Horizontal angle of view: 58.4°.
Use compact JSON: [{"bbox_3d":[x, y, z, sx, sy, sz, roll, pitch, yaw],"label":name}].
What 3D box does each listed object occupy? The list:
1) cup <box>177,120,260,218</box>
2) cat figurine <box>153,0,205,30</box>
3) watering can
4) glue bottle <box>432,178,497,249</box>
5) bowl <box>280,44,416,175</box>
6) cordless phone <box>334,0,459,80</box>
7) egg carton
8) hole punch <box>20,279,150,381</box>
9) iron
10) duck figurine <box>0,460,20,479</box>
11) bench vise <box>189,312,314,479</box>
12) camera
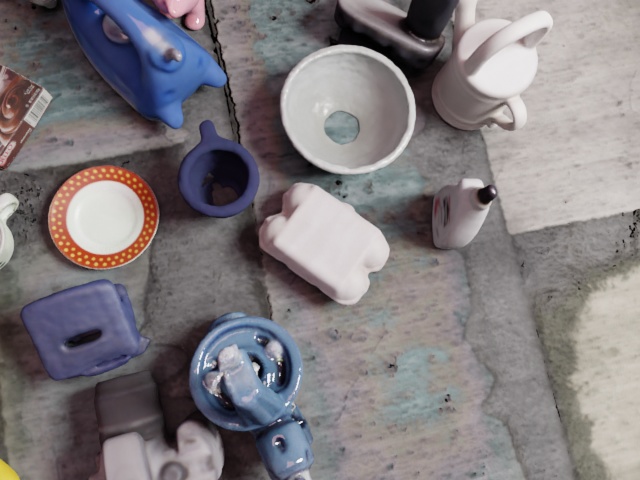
[{"bbox_3d":[-0.121,-0.076,0.687,0.092,0.095,0.118,-15,82,-7],"label":"cup"},{"bbox_3d":[-0.169,-0.325,0.713,0.067,0.117,0.128,25,79,0],"label":"cat figurine"},{"bbox_3d":[0.203,-0.219,0.689,0.173,0.194,0.101,44,80,3],"label":"watering can"},{"bbox_3d":[0.170,-0.038,0.667,0.037,0.173,0.078,-1,80,-5],"label":"glue bottle"},{"bbox_3d":[0.032,-0.154,0.724,0.167,0.074,0.167,1,80,-5],"label":"bowl"},{"bbox_3d":[0.095,-0.285,0.695,0.147,0.185,0.094,24,79,0],"label":"cordless phone"},{"bbox_3d":[0.006,0.002,0.698,0.150,0.069,0.107,34,79,1],"label":"egg carton"},{"bbox_3d":[-0.262,0.103,0.646,0.109,0.091,0.101,-19,83,-8],"label":"hole punch"},{"bbox_3d":[-0.239,-0.261,0.684,0.258,0.141,0.119,42,80,3],"label":"iron"},{"bbox_3d":[-0.388,0.273,0.609,0.104,0.086,0.077,14,80,-2],"label":"duck figurine"},{"bbox_3d":[-0.052,0.163,0.590,0.121,0.219,0.207,-44,86,-10],"label":"bench vise"},{"bbox_3d":[-0.189,0.213,0.629,0.143,0.100,0.137,-14,82,-7],"label":"camera"}]
